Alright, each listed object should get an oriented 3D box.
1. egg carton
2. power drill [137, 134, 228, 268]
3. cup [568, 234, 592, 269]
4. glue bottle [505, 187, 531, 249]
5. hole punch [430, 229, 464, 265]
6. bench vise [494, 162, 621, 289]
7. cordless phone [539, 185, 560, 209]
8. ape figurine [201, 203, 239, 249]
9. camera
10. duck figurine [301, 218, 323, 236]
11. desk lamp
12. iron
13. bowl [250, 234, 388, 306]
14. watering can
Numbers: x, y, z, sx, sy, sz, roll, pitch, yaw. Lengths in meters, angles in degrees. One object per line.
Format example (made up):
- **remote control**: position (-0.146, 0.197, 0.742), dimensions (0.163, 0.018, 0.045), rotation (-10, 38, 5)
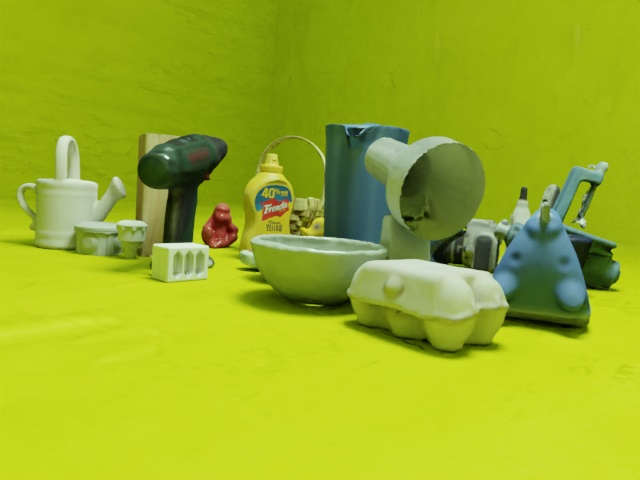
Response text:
- **egg carton**: position (0.103, 0.060, 0.570), dimensions (0.108, 0.069, 0.149), rotation (0, 7, -42)
- **power drill**: position (-0.202, -0.061, 0.876), dimensions (0.075, 0.208, 0.230), rotation (5, 5, 11)
- **cup**: position (0.365, 0.037, 0.909), dimensions (0.118, 0.095, 0.091), rotation (4, 5, -4)
- **glue bottle**: position (0.417, -0.025, 1.196), dimensions (0.037, 0.173, 0.078), rotation (4, 5, -4)
- **hole punch**: position (0.192, 0.018, 0.991), dimensions (0.100, 0.091, 0.109), rotation (7, 6, 24)
- **bench vise**: position (0.421, -0.030, 1.001), dimensions (0.207, 0.220, 0.121), rotation (4, 5, 0)
- **cordless phone**: position (0.501, -0.029, 1.244), dimensions (0.094, 0.185, 0.147), rotation (4, 5, -2)
- **ape figurine**: position (-0.206, -0.031, 1.185), dimensions (0.078, 0.092, 0.076), rotation (3, 5, -16)
- **camera**: position (0.294, 0.005, 1.160), dimensions (0.136, 0.101, 0.143), rotation (6, 6, 20)
- **duck figurine**: position (0.009, 0.004, 1.019), dimensions (0.105, 0.086, 0.077), rotation (3, 5, -16)
- **desk lamp**: position (0.107, -0.028, 0.745), dimensions (0.118, 0.213, 0.202), rotation (2, 6, -24)
- **iron**: position (0.283, 0.023, 0.731), dimensions (0.118, 0.141, 0.259), rotation (6, 6, 22)
- **bowl**: position (-0.003, 0.038, 0.692), dimensions (0.167, 0.075, 0.167), rotation (4, 5, 0)
- **watering can**: position (-0.434, -0.084, 1.006), dimensions (0.173, 0.194, 0.100), rotation (2, 6, -28)
